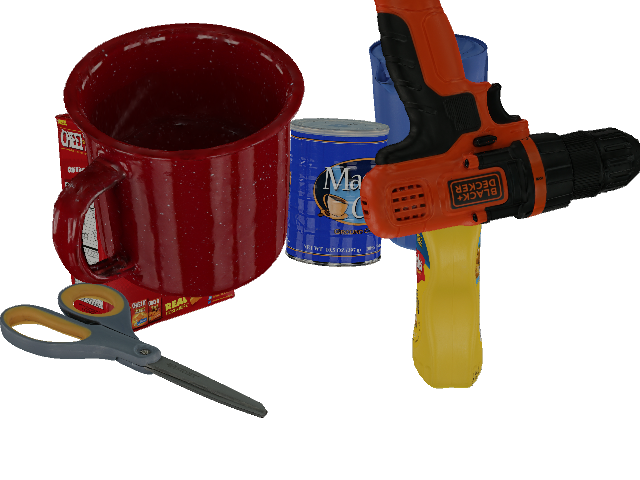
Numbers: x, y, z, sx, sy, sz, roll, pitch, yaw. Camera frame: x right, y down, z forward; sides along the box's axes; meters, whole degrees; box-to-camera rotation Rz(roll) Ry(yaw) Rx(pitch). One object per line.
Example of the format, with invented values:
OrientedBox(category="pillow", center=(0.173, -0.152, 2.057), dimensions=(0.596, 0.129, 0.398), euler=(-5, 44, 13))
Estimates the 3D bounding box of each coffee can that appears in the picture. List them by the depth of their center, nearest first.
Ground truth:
OrientedBox(category="coffee can", center=(0.017, -0.053, 1.116), dimensions=(0.103, 0.140, 0.103), euler=(3, 13, -1))

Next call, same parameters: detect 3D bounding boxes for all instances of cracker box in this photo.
OrientedBox(category="cracker box", center=(-0.170, -0.029, 1.058), dimensions=(0.072, 0.214, 0.163), euler=(13, 22, 42))

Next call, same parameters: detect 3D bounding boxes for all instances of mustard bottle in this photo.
OrientedBox(category="mustard bottle", center=(0.102, 0.016, 0.851), dimensions=(0.058, 0.192, 0.096), euler=(0, 25, 4))

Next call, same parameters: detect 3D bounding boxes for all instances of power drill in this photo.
OrientedBox(category="power drill", center=(0.104, -0.103, 0.663), dimensions=(0.184, 0.187, 0.057), euler=(-12, 7, -9))

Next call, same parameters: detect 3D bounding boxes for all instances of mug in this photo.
OrientedBox(category="mug", center=(-0.061, -0.024, 0.434), dimensions=(0.093, 0.081, 0.117), euler=(26, 47, 24))

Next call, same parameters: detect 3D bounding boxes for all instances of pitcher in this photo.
OrientedBox(category="pitcher", center=(0.134, -0.119, 1.258), dimensions=(0.149, 0.243, 0.145), euler=(-4, 25, -2))

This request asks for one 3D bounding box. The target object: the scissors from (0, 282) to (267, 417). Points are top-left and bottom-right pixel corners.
OrientedBox(category="scissors", center=(-0.116, 0.068, 0.716), dimensions=(0.202, 0.016, 0.096), euler=(12, 28, 13))
